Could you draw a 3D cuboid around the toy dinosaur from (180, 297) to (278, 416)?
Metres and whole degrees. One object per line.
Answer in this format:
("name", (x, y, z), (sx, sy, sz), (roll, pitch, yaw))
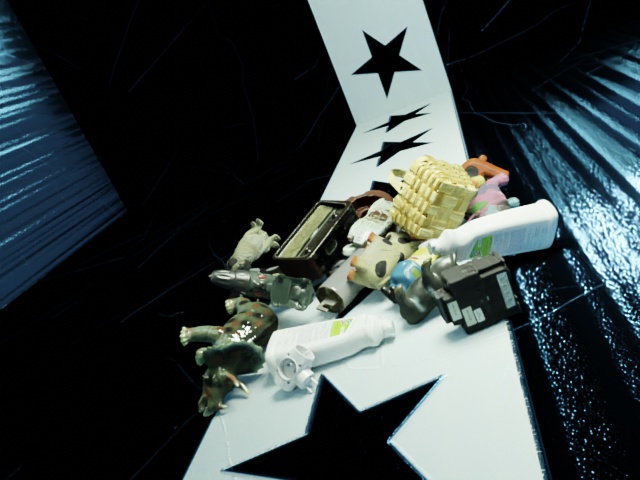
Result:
("toy dinosaur", (-0.163, 0.205, 1.191), (0.192, 0.131, 0.405), (1, 23, 23))

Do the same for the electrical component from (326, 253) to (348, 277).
("electrical component", (0.071, 0.065, 1.373), (0.119, 0.047, 0.075), (-27, 20, -5))

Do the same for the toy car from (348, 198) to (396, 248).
("toy car", (0.142, -0.042, 1.371), (0.074, 0.056, 0.202), (20, 40, 24))

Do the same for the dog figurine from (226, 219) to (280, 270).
("dog figurine", (-0.234, 0.043, 1.730), (0.190, 0.121, 0.172), (-49, -7, -17))

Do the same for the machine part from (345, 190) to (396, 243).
("machine part", (0.136, -0.053, 1.474), (0.179, 0.056, 0.179), (-5, 55, 7))

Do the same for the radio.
("radio", (-0.003, -0.004, 1.368), (0.131, 0.073, 0.229), (3, 47, 44))

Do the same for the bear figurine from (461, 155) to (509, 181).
("bear figurine", (0.437, -0.159, 1.472), (0.120, 0.132, 0.195), (-55, -18, 10))

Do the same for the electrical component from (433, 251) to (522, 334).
("electrical component", (0.274, 0.097, 0.952), (0.134, 0.114, 0.058), (-21, 17, 3))

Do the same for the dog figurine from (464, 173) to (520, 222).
("dog figurine", (0.375, -0.062, 1.266), (0.192, 0.108, 0.219), (-6, 29, 39))

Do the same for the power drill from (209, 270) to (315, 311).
("power drill", (-0.124, 0.113, 1.253), (0.232, 0.086, 0.207), (14, -11, -29))

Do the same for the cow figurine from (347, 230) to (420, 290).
("cow figurine", (0.157, 0.040, 1.225), (0.127, 0.085, 0.195), (29, 44, 14))

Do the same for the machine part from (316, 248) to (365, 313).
("machine part", (0.068, 0.093, 1.257), (0.079, 0.079, 0.243), (-4, 28, 44))

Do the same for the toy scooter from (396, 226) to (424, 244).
("toy scooter", (0.268, -0.045, 1.368), (0.135, 0.075, 0.184), (10, 53, 13))

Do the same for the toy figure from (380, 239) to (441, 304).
("toy figure", (0.213, 0.069, 1.149), (0.180, 0.089, 0.082), (-42, 40, -21))

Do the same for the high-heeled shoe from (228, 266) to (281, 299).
("high-heeled shoe", (-0.124, 0.120, 1.460), (0.249, 0.086, 0.145), (-43, 49, -8))

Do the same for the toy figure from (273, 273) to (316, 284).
("toy figure", (-0.077, 0.110, 1.399), (0.154, 0.064, 0.058), (-22, 22, 10))

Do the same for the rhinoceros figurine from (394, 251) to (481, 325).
("rhinoceros figurine", (0.231, 0.088, 1.041), (0.190, 0.112, 0.073), (-36, -9, 4))
